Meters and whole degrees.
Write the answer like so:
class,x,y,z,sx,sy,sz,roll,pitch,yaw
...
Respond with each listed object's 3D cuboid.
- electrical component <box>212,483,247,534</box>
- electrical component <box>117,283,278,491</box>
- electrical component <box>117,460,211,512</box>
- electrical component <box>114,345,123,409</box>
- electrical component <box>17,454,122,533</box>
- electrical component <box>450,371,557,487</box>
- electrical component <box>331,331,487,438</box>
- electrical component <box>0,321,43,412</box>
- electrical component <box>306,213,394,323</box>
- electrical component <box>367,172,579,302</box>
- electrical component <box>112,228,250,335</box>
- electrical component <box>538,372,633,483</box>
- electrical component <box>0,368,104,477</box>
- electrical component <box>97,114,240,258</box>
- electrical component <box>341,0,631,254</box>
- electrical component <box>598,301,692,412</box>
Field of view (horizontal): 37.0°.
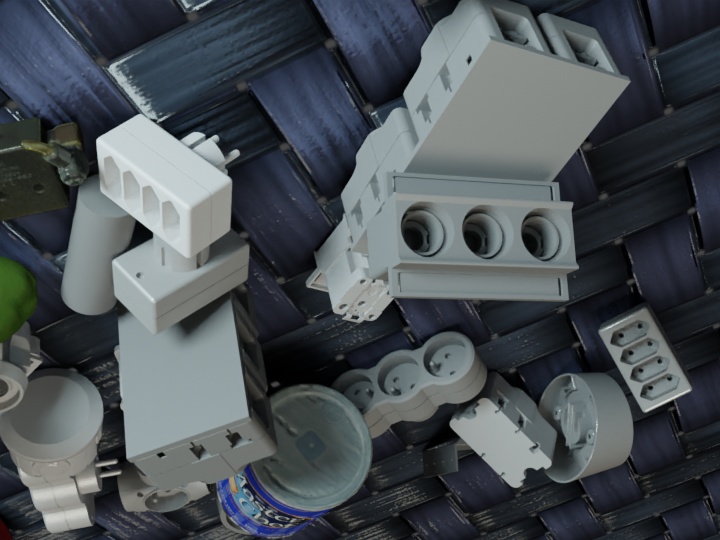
class,x,y,z,sx,sy,sz,roll,pitch,yaw
electrical component,-0.086,0.213,1.025,0.108,0.060,0.108,-9,141,-7
electrical component,-0.118,0.073,0.775,0.089,0.150,0.061,-20,140,6
electrical component,-0.180,0.180,0.968,0.077,0.044,0.079,-12,141,-3
electrical component,-0.146,0.097,0.877,0.100,0.048,0.099,-11,141,-3
electrical component,-0.247,0.178,0.938,0.074,0.052,0.138,-9,141,-7
electrical component,0.134,0.145,0.995,0.089,0.055,0.050,45,120,-7
electrical component,0.047,0.109,0.950,0.138,0.052,0.073,-23,141,11
electrical component,-0.276,0.069,0.795,0.078,0.057,0.058,25,127,-38
electrical component,0.000,0.000,0.795,0.042,0.063,0.081,13,133,-32
electrical component,0.070,-0.017,0.692,0.121,0.078,0.063,2,167,-20
electrical component,-0.121,-0.012,0.728,0.083,0.047,0.075,-33,151,-31
electrical component,0.208,0.145,1.009,0.064,0.099,0.099,-6,141,-20
electrical component,-0.244,0.123,0.853,0.080,0.080,0.051,-4,145,-13
electrical component,-0.111,-0.063,0.685,0.076,0.083,0.047,-39,154,-34
electrical component,0.075,-0.087,0.717,0.105,0.060,0.186,10,135,-27
electrical component,0.257,0.074,0.966,0.047,0.083,0.076,-30,177,18
